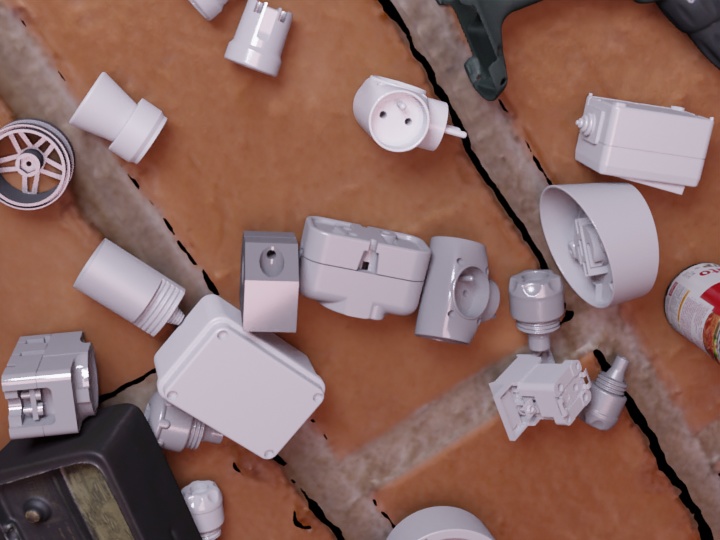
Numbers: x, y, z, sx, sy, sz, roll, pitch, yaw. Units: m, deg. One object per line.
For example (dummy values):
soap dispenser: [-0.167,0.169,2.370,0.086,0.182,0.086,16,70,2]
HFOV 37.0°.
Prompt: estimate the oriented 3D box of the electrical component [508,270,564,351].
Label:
electrical component: [0.142,0.033,0.858,0.043,0.043,0.062,-9,108,-6]

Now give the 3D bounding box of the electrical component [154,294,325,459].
electrical component: [-0.092,0.083,0.820,0.113,0.057,0.078,37,98,-27]

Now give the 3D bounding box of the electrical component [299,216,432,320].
electrical component: [0.000,0.000,0.821,0.095,0.053,0.059,11,104,-11]

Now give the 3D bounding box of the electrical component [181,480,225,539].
electrical component: [-0.127,0.204,0.873,0.035,0.035,0.061,-7,109,-6]

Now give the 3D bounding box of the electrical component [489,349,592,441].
electrical component: [0.146,0.097,0.859,0.081,0.064,0.042,-39,113,-40]

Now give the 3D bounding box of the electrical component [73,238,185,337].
electrical component: [-0.168,0.016,0.807,0.081,0.043,0.043,34,99,-16]

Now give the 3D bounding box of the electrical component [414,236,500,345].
electrical component: [0.083,0.020,0.840,0.079,0.044,0.077,17,81,-42]

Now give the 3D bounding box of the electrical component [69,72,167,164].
electrical component: [-0.173,-0.108,0.769,0.055,0.045,0.045,34,99,-16]

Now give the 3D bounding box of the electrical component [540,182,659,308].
electrical component: [0.182,-0.020,0.821,0.064,0.099,0.099,-10,107,-12]

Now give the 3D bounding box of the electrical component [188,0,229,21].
electrical component: [-0.102,-0.205,0.755,0.046,0.040,0.040,-41,108,-2]

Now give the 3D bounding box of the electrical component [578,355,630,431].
electrical component: [0.206,0.100,0.891,0.035,0.035,0.061,21,99,-14]

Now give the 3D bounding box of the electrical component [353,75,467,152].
electrical component: [0.039,-0.110,0.783,0.079,0.077,0.044,13,104,-13]

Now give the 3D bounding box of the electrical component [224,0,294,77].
electrical component: [-0.071,-0.167,0.771,0.040,0.040,0.046,19,97,-13]

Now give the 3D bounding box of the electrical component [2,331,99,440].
electrical component: [-0.225,0.083,0.794,0.056,0.089,0.050,-5,107,-7]

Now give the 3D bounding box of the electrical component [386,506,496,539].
electrical component: [0.068,0.250,0.901,0.108,0.060,0.108,-2,107,-8]

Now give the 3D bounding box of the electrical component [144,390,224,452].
electrical component: [-0.138,0.122,0.843,0.062,0.048,0.048,15,103,-19]

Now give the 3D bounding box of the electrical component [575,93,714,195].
electrical component: [0.208,-0.096,0.819,0.096,0.061,0.061,7,105,-10]
